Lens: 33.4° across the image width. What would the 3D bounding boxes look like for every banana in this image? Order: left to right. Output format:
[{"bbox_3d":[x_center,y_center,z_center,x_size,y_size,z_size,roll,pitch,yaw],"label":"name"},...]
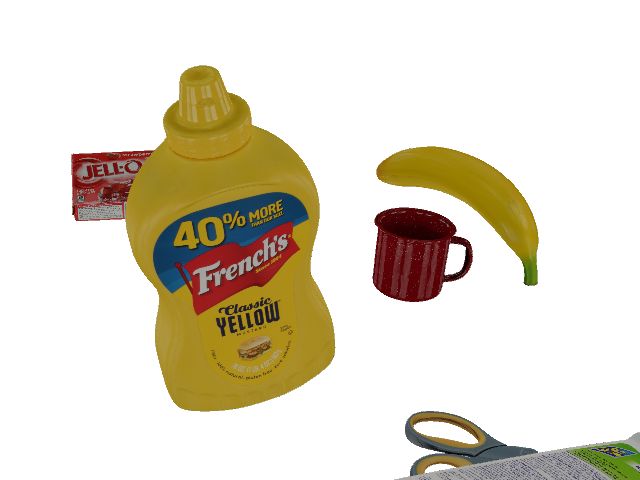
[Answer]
[{"bbox_3d":[0.119,-0.040,0.909,0.037,0.070,0.198,5,27,-45],"label":"banana"}]

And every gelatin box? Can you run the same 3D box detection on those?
[{"bbox_3d":[-0.210,-0.057,1.097,0.089,0.073,0.030,-3,-40,-11],"label":"gelatin box"}]

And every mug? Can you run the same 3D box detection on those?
[{"bbox_3d":[0.116,0.018,1.223,0.117,0.081,0.093,4,25,-3],"label":"mug"}]

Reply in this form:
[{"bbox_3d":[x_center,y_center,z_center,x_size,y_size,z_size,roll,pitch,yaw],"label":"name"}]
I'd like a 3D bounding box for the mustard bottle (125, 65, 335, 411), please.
[{"bbox_3d":[-0.047,-0.001,0.540,0.096,0.191,0.058,-15,39,-11],"label":"mustard bottle"}]

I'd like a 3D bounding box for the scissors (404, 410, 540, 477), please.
[{"bbox_3d":[0.163,0.197,0.902,0.202,0.016,0.096,17,41,15],"label":"scissors"}]

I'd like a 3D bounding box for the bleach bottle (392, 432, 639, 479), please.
[{"bbox_3d":[0.159,0.161,0.627,0.250,0.068,0.103,-7,20,-22],"label":"bleach bottle"}]
